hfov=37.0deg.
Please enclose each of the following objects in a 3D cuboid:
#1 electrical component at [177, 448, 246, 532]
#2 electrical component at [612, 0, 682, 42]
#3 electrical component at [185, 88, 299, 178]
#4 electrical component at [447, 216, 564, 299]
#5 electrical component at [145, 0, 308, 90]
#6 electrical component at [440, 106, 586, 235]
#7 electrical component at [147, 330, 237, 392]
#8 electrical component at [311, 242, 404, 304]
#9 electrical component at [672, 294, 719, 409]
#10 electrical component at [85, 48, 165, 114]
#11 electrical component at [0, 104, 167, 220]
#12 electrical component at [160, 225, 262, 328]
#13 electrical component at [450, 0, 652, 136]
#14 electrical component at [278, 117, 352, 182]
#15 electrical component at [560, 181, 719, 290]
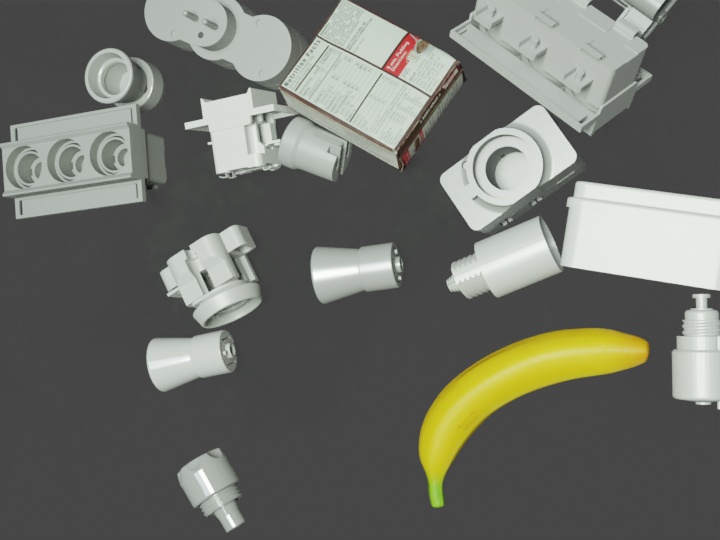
[{"bbox_3d":[-0.113,0.176,0.850,0.043,0.043,0.062,-36,78,15],"label":"electrical component"},{"bbox_3d":[0.196,-0.205,0.744,0.057,0.058,0.078,41,101,14],"label":"electrical component"},{"bbox_3d":[-0.092,-0.107,0.851,0.081,0.042,0.063,-8,90,25],"label":"electrical component"},{"bbox_3d":[0.101,-0.004,0.778,0.081,0.043,0.043,-23,80,18],"label":"electrical component"},{"bbox_3d":[-0.113,-0.190,0.847,0.138,0.074,0.052,27,97,19],"label":"electrical component"},{"bbox_3d":[0.109,-0.070,0.771,0.089,0.056,0.050,-36,77,15],"label":"electrical component"},{"bbox_3d":[-0.132,0.070,0.863,0.065,0.044,0.044,-12,84,15],"label":"electrical component"},{"bbox_3d":[0.000,0.000,0.817,0.065,0.044,0.044,-8,85,15],"label":"electrical component"},{"bbox_3d":[0.232,0.055,0.729,0.040,0.040,0.078,-1,87,20],"label":"electrical component"},{"bbox_3d":[-0.192,-0.154,0.885,0.045,0.055,0.045,-1,88,20],"label":"electrical component"},{"bbox_3d":[-0.227,-0.087,0.890,0.121,0.063,0.078,-6,86,20],"label":"electrical component"},{"bbox_3d":[-0.112,0.009,0.849,0.078,0.058,0.057,-31,75,17],"label":"electrical component"},{"bbox_3d":[0.135,-0.159,0.747,0.079,0.063,0.121,-36,64,-27],"label":"electrical component"},{"bbox_3d":[-0.034,-0.092,0.834,0.046,0.040,0.040,23,96,14],"label":"electrical component"},{"bbox_3d":[0.198,-0.023,0.725,0.113,0.078,0.057,10,94,20],"label":"electrical component"}]
